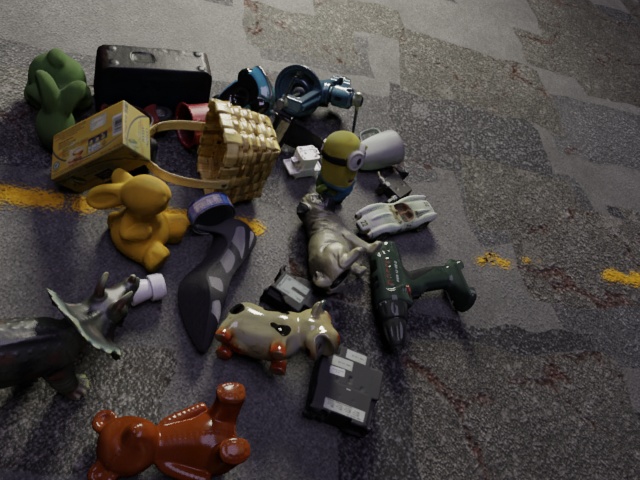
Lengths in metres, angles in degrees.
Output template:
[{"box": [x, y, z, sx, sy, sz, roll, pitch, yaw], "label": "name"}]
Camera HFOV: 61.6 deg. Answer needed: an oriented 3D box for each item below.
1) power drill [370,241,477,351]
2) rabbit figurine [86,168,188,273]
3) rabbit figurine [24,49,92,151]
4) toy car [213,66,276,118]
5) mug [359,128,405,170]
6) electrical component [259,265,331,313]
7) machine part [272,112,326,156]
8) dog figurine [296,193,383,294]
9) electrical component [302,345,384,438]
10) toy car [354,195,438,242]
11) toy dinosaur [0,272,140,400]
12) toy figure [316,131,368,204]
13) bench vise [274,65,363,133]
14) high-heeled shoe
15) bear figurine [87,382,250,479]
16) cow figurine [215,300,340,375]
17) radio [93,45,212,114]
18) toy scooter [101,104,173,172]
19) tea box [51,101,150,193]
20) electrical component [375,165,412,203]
[{"box": [0.198, 0.108, 1.060, 0.207, 0.086, 0.232, -3, 55, -16], "label": "power drill"}, {"box": [-0.298, -0.055, 0.906, 0.162, 0.173, 0.122, 38, 54, 1], "label": "rabbit figurine"}, {"box": [-0.483, -0.255, 1.006, 0.121, 0.159, 0.170, 4, 69, -32], "label": "rabbit figurine"}, {"box": [-0.156, -0.292, 1.176, 0.103, 0.162, 0.109, 14, 47, -60], "label": "toy car"}, {"box": [0.127, -0.215, 1.260, 0.107, 0.080, 0.109, -22, 71, -23], "label": "mug"}, {"box": [-0.040, 0.107, 0.974, 0.119, 0.047, 0.075, 31, 50, 1], "label": "electrical component"}, {"box": [-0.050, -0.226, 1.205, 0.139, 0.084, 0.039, 20, 17, -19], "label": "machine part"}, {"box": [-0.003, -0.001, 1.034, 0.191, 0.121, 0.172, 42, 29, 18], "label": "dog figurine"}, {"box": [0.041, 0.246, 0.900, 0.115, 0.058, 0.134, 25, 50, -6], "label": "electrical component"}, {"box": [0.166, -0.049, 1.168, 0.202, 0.056, 0.073, -14, 62, -30], "label": "toy car"}, {"box": [-0.424, 0.145, 0.694, 0.405, 0.192, 0.131, -10, 59, -30], "label": "toy dinosaur"}, {"box": [0.035, -0.139, 1.101, 0.089, 0.180, 0.082, 16, 49, -7], "label": "toy figure"}, {"box": [-0.021, -0.330, 1.243, 0.224, 0.128, 0.240, 28, 32, 9], "label": "bench vise"}, {"box": [-0.167, 0.076, 0.951, 0.145, 0.086, 0.248, 19, 63, -50], "label": "high-heeled shoe"}, {"box": [-0.209, 0.269, 0.737, 0.196, 0.132, 0.120, 11, 45, -22], "label": "bear figurine"}, {"box": [-0.063, 0.151, 0.889, 0.195, 0.085, 0.127, 11, 46, 11], "label": "cow figurine"}, {"box": [-0.343, -0.325, 1.110, 0.229, 0.131, 0.073, -6, 61, -26], "label": "radio"}, {"box": [-0.376, -0.213, 1.053, 0.135, 0.075, 0.184, 16, 48, -11], "label": "toy scooter"}, {"box": [-0.385, -0.160, 0.943, 0.068, 0.170, 0.098, 35, 43, -57], "label": "tea box"}, {"box": [0.170, -0.128, 1.235, 0.102, 0.045, 0.078, -27, 68, -35], "label": "electrical component"}]
